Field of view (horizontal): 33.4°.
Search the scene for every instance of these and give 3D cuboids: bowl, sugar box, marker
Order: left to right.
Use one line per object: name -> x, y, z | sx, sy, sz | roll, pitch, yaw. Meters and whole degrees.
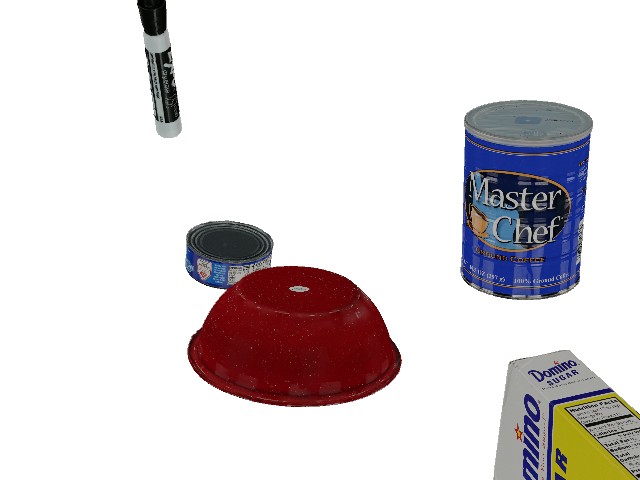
marker -> -0.111, -0.121, 0.743 | 0.020, 0.020, 0.121 | 0, -41, 0
bowl -> -0.018, 0.061, 0.795 | 0.162, 0.055, 0.162 | 3, 21, -1
sugar box -> 0.147, 0.137, 0.516 | 0.048, 0.093, 0.176 | -9, 27, -23

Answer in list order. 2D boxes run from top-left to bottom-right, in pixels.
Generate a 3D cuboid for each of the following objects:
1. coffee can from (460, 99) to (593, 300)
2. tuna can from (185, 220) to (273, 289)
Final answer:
coffee can -> 0.170, -0.035, 0.892 | 0.103, 0.140, 0.103 | -2, 24, 1
tuna can -> -0.090, 0.014, 1.053 | 0.086, 0.034, 0.086 | 6, 27, -3
